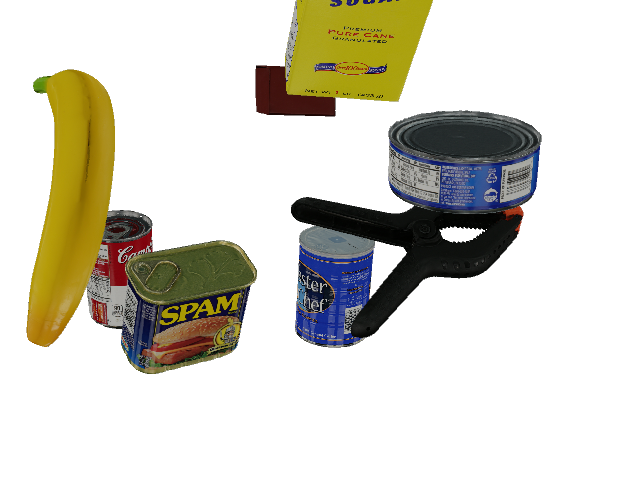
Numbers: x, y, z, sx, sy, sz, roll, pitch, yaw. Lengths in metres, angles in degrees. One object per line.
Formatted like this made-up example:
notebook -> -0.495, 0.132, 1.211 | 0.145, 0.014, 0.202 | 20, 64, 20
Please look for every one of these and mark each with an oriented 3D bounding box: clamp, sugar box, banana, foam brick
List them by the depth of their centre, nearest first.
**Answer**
banana -> -0.151, -0.035, 0.651 | 0.037, 0.198, 0.070 | 15, -36, -30
sugar box -> 0.030, -0.172, 0.769 | 0.093, 0.048, 0.176 | 2, -29, -8
clamp -> 0.091, 0.010, 0.968 | 0.209, 0.164, 0.036 | -8, -41, -12
foam brick -> -0.027, -0.161, 1.154 | 0.078, 0.051, 0.053 | -1, 11, -18

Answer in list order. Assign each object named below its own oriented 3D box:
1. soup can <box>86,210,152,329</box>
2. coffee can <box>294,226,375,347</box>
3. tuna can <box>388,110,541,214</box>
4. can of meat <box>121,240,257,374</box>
soup can -> -0.202, 0.030, 1.077 | 0.068, 0.102, 0.068 | 2, 26, -1
coffee can -> 0.019, 0.061, 1.462 | 0.103, 0.140, 0.103 | 3, 23, -1
tuna can -> 0.081, -0.045, 0.607 | 0.086, 0.034, 0.086 | 0, 24, 0
can of meat -> -0.109, 0.055, 0.862 | 0.101, 0.084, 0.057 | -11, 44, -29
